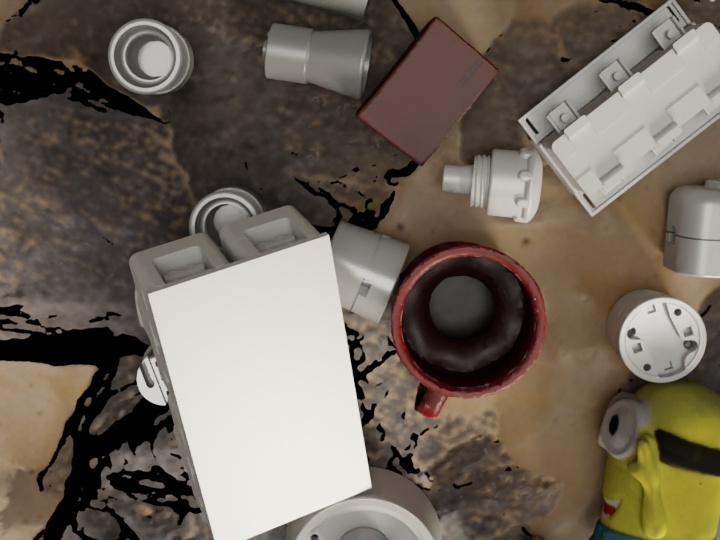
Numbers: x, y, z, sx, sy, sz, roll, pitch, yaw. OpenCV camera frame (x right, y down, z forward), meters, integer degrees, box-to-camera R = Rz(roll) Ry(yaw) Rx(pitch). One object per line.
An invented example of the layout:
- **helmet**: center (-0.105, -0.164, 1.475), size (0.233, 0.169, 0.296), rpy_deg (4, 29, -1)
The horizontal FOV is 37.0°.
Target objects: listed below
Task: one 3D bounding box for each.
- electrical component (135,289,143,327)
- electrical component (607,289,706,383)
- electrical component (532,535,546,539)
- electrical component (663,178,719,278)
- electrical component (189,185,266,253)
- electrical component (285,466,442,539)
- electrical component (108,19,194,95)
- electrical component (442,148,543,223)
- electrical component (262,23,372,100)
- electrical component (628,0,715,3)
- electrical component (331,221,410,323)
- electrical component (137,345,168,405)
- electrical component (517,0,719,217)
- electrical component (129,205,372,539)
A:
- **electrical component**: center (-0.112, 0.017, 0.694), size (0.062, 0.043, 0.043), rpy_deg (-7, 99, -1)
- **electrical component**: center (0.190, 0.041, 0.698), size (0.055, 0.047, 0.055), rpy_deg (0, 99, 0)
- **electrical component**: center (0.120, 0.212, 0.721), size (0.047, 0.055, 0.055), rpy_deg (-44, 97, 2)
- **electrical component**: center (0.247, -0.027, 0.685), size (0.095, 0.053, 0.059), rpy_deg (3, 99, -1)
- **electrical component**: center (-0.082, -0.030, 0.681), size (0.045, 0.055, 0.045), rpy_deg (0, 99, 0)
- **electrical component**: center (0.003, 0.191, 0.713), size (0.108, 0.060, 0.108), rpy_deg (0, 99, -1)
- **electrical component**: center (-0.128, -0.131, 0.665), size (0.045, 0.055, 0.045), rpy_deg (0, 99, 0)
- **electrical component**: center (0.084, -0.056, 0.685), size (0.062, 0.048, 0.048), rpy_deg (6, 99, 6)
- **electrical component**: center (-0.028, -0.133, 0.674), size (0.065, 0.044, 0.044), rpy_deg (9, 99, 3)
- **electrical component**: center (0.197, -0.194, 0.654), size (0.077, 0.043, 0.079), rpy_deg (-39, 62, 5)
- **electrical component**: center (0.000, 0.000, 0.688), size (0.047, 0.055, 0.055), rpy_deg (22, 98, 0)
- **electrical component**: center (-0.124, 0.065, 0.700), size (0.040, 0.046, 0.040), rpy_deg (0, 99, -1)
- **electrical component**: center (0.172, -0.100, 0.669), size (0.121, 0.063, 0.078), rpy_deg (-38, 98, 5)
- **electrical component**: center (-0.065, 0.064, 0.656), size (0.105, 0.060, 0.186), rpy_deg (-19, 121, -17)
